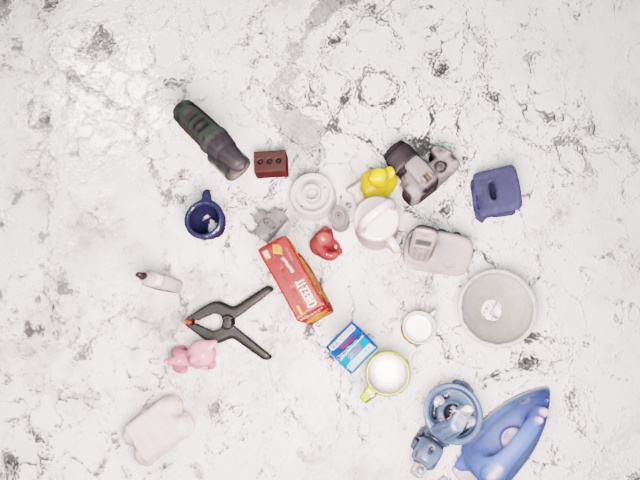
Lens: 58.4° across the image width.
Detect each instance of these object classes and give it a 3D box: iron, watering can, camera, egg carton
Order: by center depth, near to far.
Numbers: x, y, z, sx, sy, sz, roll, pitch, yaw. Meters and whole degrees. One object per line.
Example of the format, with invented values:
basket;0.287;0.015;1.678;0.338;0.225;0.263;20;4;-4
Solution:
iron;0.392;0.396;1.148;0.118;0.141;0.258;41;85;12
watering can;0.115;-0.047;1.235;0.172;0.194;0.101;33;84;11
egg carton;-0.352;0.413;1.250;0.150;0.069;0.107;-38;78;-3
camera;0.222;-0.172;1.297;0.143;0.101;0.136;-39;78;-3

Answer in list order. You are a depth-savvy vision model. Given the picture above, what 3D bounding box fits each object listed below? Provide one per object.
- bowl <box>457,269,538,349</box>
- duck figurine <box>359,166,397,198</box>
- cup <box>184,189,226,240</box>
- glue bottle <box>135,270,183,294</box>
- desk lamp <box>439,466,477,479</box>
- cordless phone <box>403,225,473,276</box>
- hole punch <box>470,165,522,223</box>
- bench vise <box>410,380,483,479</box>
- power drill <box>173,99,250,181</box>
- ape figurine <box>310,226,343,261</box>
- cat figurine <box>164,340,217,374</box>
bowl;0.375;0.150;1.233;0.167;0.075;0.167;-1;79;5
duck figurine;0.128;-0.134;1.306;0.104;0.086;0.077;-28;77;0
cup;-0.254;-0.051;1.320;0.091;0.095;0.118;-1;79;5
glue bottle;-0.365;0.088;1.263;0.078;0.173;0.037;10;80;8
desk lamp;0.317;0.548;1.088;0.118;0.213;0.203;-40;78;-3
cordless phone;0.254;0.014;1.214;0.147;0.185;0.094;7;79;7
hole punch;0.389;-0.103;1.273;0.101;0.091;0.109;-7;78;4
bench vise;0.255;0.380;1.124;0.121;0.220;0.207;14;80;8
power drill;-0.228;-0.210;1.291;0.229;0.208;0.075;44;86;12
ape figurine;0.012;0.005;1.286;0.076;0.092;0.078;3;79;6
cat figurine;-0.276;0.255;1.250;0.127;0.118;0.067;-11;78;3
